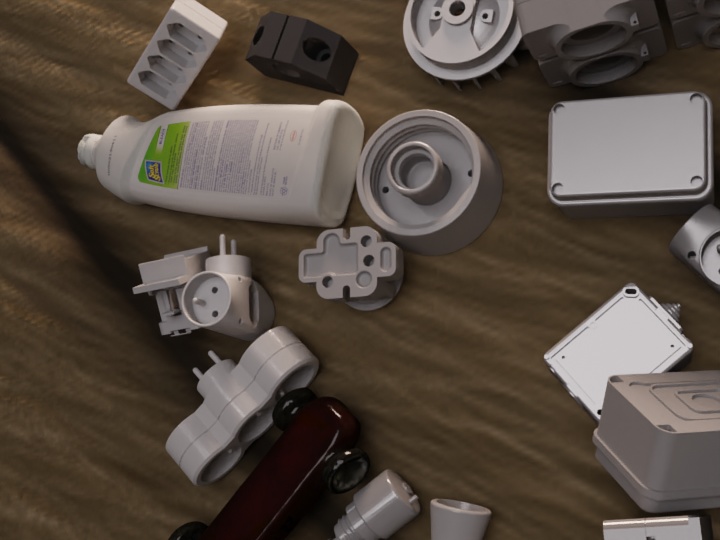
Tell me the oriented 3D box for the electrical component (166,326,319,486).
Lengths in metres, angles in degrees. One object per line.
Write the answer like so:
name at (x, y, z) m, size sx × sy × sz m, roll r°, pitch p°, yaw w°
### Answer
electrical component at (-0.103, 0.096, 0.849) m, size 0.138 × 0.052 × 0.074 m, roll -48°, pitch 67°, yaw 6°

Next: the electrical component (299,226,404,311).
electrical component at (0.000, 0.000, 0.827) m, size 0.078 × 0.057 × 0.058 m, roll -5°, pitch 77°, yaw 21°

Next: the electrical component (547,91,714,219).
electrical component at (0.194, -0.081, 0.767) m, size 0.113 × 0.057 × 0.078 m, roll -1°, pitch 78°, yaw 21°

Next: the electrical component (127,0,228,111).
electrical component at (-0.153, -0.196, 0.929) m, size 0.047 × 0.075 × 0.083 m, roll 31°, pitch 123°, yaw -15°

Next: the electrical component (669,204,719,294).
electrical component at (0.267, -0.018, 0.732) m, size 0.079 × 0.044 × 0.077 m, roll -47°, pitch 67°, yaw 6°

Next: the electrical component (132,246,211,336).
electrical component at (-0.144, 0.018, 0.875) m, size 0.042 × 0.081 × 0.063 m, roll -10°, pitch 97°, yaw 20°

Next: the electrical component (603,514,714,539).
electrical component at (0.186, 0.197, 0.659) m, size 0.062 × 0.150 × 0.089 m, roll -8°, pitch 76°, yaw 19°

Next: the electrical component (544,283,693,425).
electrical component at (0.184, 0.057, 0.743) m, size 0.096 × 0.061 × 0.061 m, roll -41°, pitch 69°, yaw 2°

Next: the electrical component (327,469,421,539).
electrical component at (0.008, 0.181, 0.793) m, size 0.078 × 0.040 × 0.040 m, roll -40°, pitch 67°, yaw 10°

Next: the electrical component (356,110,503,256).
electrical component at (0.049, -0.070, 0.821) m, size 0.108 × 0.060 × 0.108 m, roll -5°, pitch 77°, yaw 21°

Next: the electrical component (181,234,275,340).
electrical component at (-0.104, 0.012, 0.854) m, size 0.043 × 0.077 × 0.079 m, roll -8°, pitch 76°, yaw 20°

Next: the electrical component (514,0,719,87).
electrical component at (0.211, -0.192, 0.758) m, size 0.186 × 0.105 × 0.060 m, roll -15°, pitch 74°, yaw 18°

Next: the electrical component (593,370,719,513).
electrical component at (0.214, 0.107, 0.679) m, size 0.113 × 0.078 × 0.057 m, roll -1°, pitch 112°, yaw -17°

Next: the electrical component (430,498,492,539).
electrical component at (0.067, 0.200, 0.766) m, size 0.044 × 0.044 × 0.065 m, roll 8°, pitch 87°, yaw 23°
